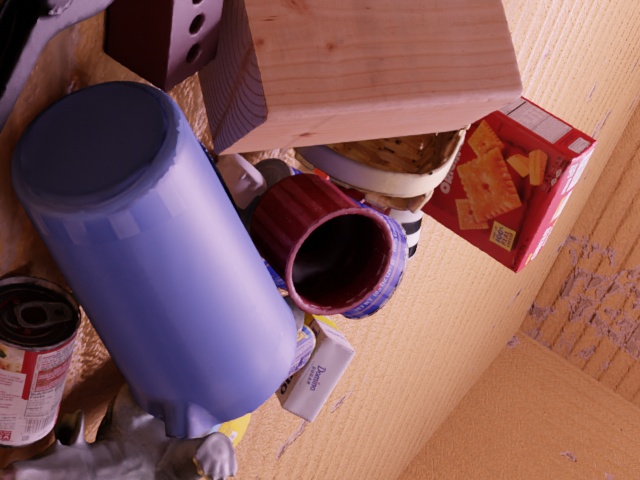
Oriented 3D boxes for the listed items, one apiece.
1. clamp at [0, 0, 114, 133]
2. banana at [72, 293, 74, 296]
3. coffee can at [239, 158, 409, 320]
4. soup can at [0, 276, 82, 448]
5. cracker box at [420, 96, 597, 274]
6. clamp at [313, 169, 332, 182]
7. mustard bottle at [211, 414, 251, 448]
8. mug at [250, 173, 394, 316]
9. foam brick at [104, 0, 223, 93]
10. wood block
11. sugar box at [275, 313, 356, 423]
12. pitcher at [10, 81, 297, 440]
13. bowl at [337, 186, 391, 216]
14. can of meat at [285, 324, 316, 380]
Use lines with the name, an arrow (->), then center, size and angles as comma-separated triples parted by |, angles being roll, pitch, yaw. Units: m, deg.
clamp -> -0.148, -0.125, 0.549 | 0.209, 0.036, 0.165 | -47, 161, -28
banana -> -0.129, 0.012, 0.860 | 0.070, 0.037, 0.197 | -40, 168, 22
coffee can -> -0.006, 0.001, 0.946 | 0.140, 0.103, 0.103 | 26, 100, -35
soup can -> -0.204, 0.084, 0.724 | 0.068, 0.068, 0.102 | -35, 154, -49
cracker box -> 0.175, -0.089, 1.193 | 0.072, 0.214, 0.164 | -34, 152, -47
clamp -> 0.053, -0.116, 1.110 | 0.171, 0.039, 0.120 | -35, 149, -48
mustard bottle -> -0.133, 0.194, 1.136 | 0.096, 0.058, 0.191 | -48, 162, -6
mug -> 0.005, 0.004, 0.836 | 0.117, 0.082, 0.093 | 33, 97, -40
foam brick -> -0.093, -0.141, 0.644 | 0.052, 0.051, 0.078 | -43, 158, -38
wood block -> 0.028, -0.122, 0.749 | 0.205, 0.090, 0.091 | -9, 173, -29
sugar box -> -0.020, 0.126, 1.197 | 0.093, 0.048, 0.176 | -59, -165, 4
pitcher -> -0.104, 0.005, 0.712 | 0.145, 0.149, 0.243 | -34, 142, -12
bowl -> 0.013, -0.005, 1.174 | 0.162, 0.055, 0.162 | -49, 162, -23
can of meat -> -0.065, 0.103, 1.083 | 0.083, 0.102, 0.057 | -30, 149, -60
